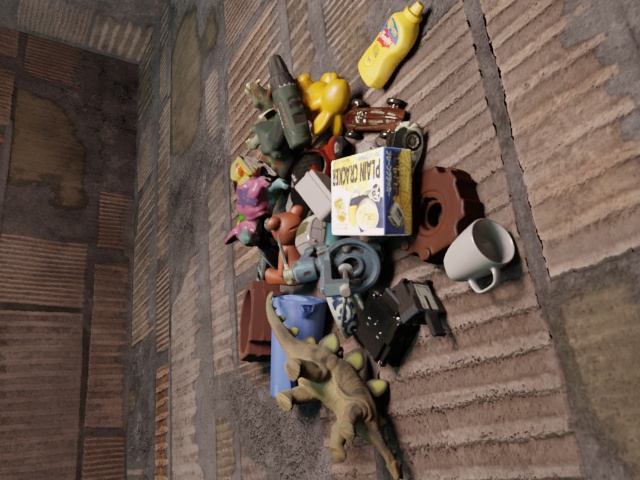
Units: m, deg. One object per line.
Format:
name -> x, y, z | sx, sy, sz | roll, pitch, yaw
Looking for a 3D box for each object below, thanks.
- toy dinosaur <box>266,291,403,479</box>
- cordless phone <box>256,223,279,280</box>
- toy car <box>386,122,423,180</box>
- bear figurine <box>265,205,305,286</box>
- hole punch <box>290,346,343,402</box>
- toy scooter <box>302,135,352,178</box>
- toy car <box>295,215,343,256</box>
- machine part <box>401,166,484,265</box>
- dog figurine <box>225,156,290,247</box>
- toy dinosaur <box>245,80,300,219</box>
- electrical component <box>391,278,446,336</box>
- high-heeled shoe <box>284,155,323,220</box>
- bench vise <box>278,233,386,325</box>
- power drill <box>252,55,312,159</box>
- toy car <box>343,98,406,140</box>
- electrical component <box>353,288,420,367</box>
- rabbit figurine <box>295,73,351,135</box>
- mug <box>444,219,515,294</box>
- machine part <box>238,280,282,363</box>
toy dinosaur -> 0.007, 0.271, 1.068 | 0.472, 0.198, 0.105 | 45, 120, 24
cordless phone -> -0.163, 0.051, 1.539 | 0.147, 0.089, 0.184 | -121, 37, -45
toy car -> 0.162, -0.138, 1.078 | 0.074, 0.056, 0.201 | 15, 95, 64
bear figurine -> -0.084, 0.014, 1.324 | 0.132, 0.120, 0.195 | 8, 124, 50
hole punch -> -0.008, 0.299, 1.188 | 0.092, 0.142, 0.116 | -44, 59, 50
toy scooter -> 0.001, -0.172, 1.306 | 0.135, 0.075, 0.183 | 26, 105, 39
toy car -> -0.003, -0.004, 1.244 | 0.109, 0.103, 0.161 | -24, 52, 50
machine part -> 0.212, -0.046, 0.975 | 0.179, 0.056, 0.179 | -21, 65, 54
dog figurine -> -0.192, -0.089, 1.422 | 0.192, 0.108, 0.219 | 41, 111, 24
toy dinosaur -> -0.114, -0.258, 1.498 | 0.192, 0.131, 0.405 | -40, 57, 48
electrical component -> 0.184, 0.127, 0.966 | 0.047, 0.075, 0.119 | -52, 46, 41
high-heeled shoe -> -0.044, -0.110, 1.419 | 0.145, 0.086, 0.248 | 90, -158, -76
bench vise -> 0.026, 0.062, 1.073 | 0.241, 0.224, 0.128 | -87, -8, -72
power drill -> -0.100, -0.312, 1.339 | 0.207, 0.086, 0.232 | -35, 75, 55
toy car -> 0.115, -0.266, 1.186 | 0.202, 0.053, 0.089 | 22, 99, 59
electrical component -> 0.131, 0.163, 1.056 | 0.115, 0.058, 0.134 | 47, 123, 49
rabbit figurine -> 0.012, -0.331, 1.293 | 0.173, 0.122, 0.162 | 9, 96, 61
mug -> 0.256, 0.036, 0.875 | 0.107, 0.081, 0.109 | 128, 133, -56
machine part -> -0.160, 0.221, 1.441 | 0.201, 0.087, 0.201 | 130, 142, -64
